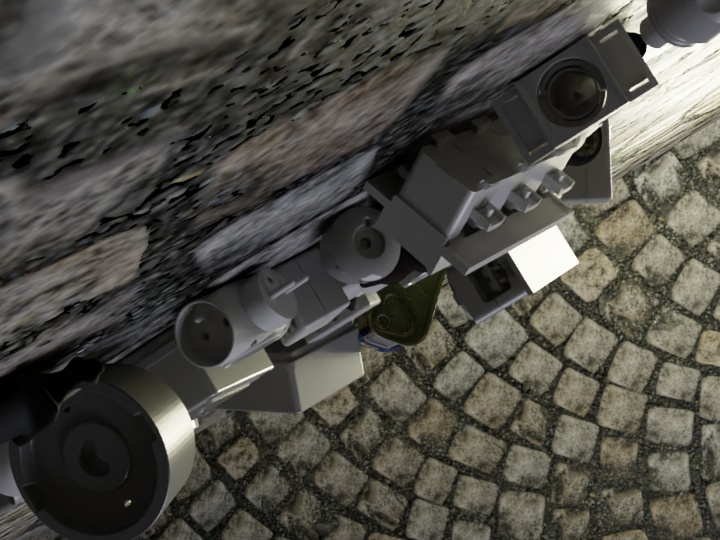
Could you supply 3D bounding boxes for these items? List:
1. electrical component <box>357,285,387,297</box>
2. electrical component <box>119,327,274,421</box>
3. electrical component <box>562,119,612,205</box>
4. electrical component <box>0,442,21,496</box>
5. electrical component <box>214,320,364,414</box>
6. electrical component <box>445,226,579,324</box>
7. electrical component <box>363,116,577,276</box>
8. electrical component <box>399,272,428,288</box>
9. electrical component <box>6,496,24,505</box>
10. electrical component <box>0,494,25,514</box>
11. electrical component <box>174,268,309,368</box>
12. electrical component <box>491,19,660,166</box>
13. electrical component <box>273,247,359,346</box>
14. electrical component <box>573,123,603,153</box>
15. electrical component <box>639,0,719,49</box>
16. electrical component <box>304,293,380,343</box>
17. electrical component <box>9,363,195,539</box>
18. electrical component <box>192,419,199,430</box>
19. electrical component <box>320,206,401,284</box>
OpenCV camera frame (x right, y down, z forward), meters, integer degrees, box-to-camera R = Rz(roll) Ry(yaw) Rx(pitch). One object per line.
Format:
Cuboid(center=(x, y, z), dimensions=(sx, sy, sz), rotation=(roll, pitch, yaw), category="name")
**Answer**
Cuboid(center=(0.000, 0.000, 0.839), dimensions=(0.062, 0.043, 0.043), rotation=(-32, 175, 25), category="electrical component")
Cuboid(center=(-0.134, 0.082, 0.779), dimensions=(0.109, 0.056, 0.109), rotation=(-32, 175, 18), category="electrical component")
Cuboid(center=(0.164, -0.086, 0.873), dimensions=(0.077, 0.065, 0.047), rotation=(-2, 180, 11), category="electrical component")
Cuboid(center=(-0.227, 0.123, 0.736), dimensions=(0.044, 0.044, 0.065), rotation=(-26, 168, -47), category="electrical component")
Cuboid(center=(-0.070, 0.086, 0.979), dimensions=(0.109, 0.056, 0.109), rotation=(-2, -167, 35), category="electrical component")
Cuboid(center=(0.112, -0.025, 0.895), dimensions=(0.060, 0.105, 0.186), rotation=(-33, 175, 22), category="electrical component")
Cuboid(center=(0.072, -0.051, 0.631), dimensions=(0.121, 0.079, 0.063), rotation=(-26, 151, -47), category="electrical component")
Cuboid(center=(0.046, -0.017, 0.919), dimensions=(0.055, 0.047, 0.055), rotation=(-31, 175, -3), category="electrical component")
Cuboid(center=(-0.234, 0.137, 0.812), dimensions=(0.077, 0.043, 0.079), rotation=(-28, 174, -29), category="electrical component")
Cuboid(center=(-0.276, 0.169, 0.893), dimensions=(0.064, 0.042, 0.081), rotation=(-31, 175, 19), category="electrical component")
Cuboid(center=(-0.066, 0.025, 0.684), dimensions=(0.079, 0.044, 0.077), rotation=(-33, 175, 24), category="electrical component")
Cuboid(center=(0.119, -0.097, 0.594), dimensions=(0.081, 0.042, 0.064), rotation=(-31, 176, 17), category="electrical component")
Cuboid(center=(-0.027, 0.011, 0.767), dimensions=(0.077, 0.047, 0.066), rotation=(-29, 175, -22), category="electrical component")
Cuboid(center=(0.133, -0.097, 0.694), dimensions=(0.046, 0.040, 0.040), rotation=(-35, 179, -45), category="electrical component")
Cuboid(center=(0.159, -0.127, 0.515), dimensions=(0.043, 0.043, 0.062), rotation=(-28, 176, -26), category="electrical component")
Cuboid(center=(-0.020, 0.024, 0.934), dimensions=(0.066, 0.047, 0.077), rotation=(-32, 175, 15), category="electrical component")
Cuboid(center=(-0.155, 0.110, 0.672), dimensions=(0.108, 0.108, 0.060), rotation=(-33, -179, 19), category="electrical component")
Cuboid(center=(-0.182, 0.130, 0.968), dimensions=(0.078, 0.057, 0.058), rotation=(-34, 174, 30), category="electrical component")
Cuboid(center=(-0.006, -0.012, 0.689), dimensions=(0.048, 0.048, 0.062), rotation=(-28, -179, -26), category="electrical component")
